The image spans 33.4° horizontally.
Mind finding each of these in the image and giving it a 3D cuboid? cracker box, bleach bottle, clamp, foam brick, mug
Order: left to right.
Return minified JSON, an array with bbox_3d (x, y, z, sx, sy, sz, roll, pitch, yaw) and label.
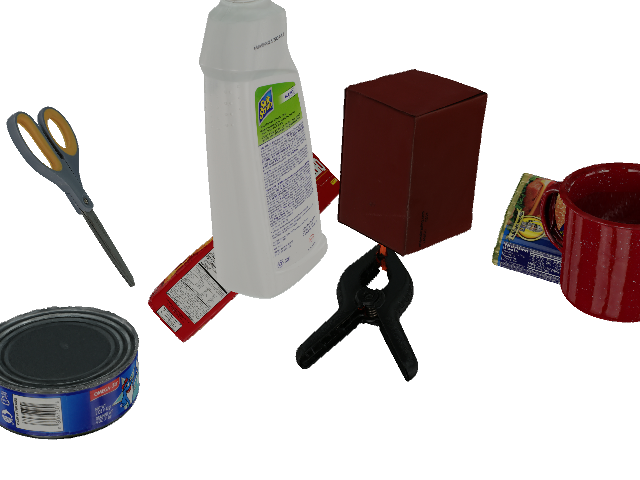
[{"bbox_3d":[-0.086,0.003,1.233,0.214,0.072,0.164,-42,4,26],"label":"cracker box"},{"bbox_3d":[-0.045,-0.085,0.810,0.068,0.251,0.102,14,35,26],"label":"bleach bottle"},{"bbox_3d":[0.059,0.073,1.078,0.120,0.171,0.039,16,-38,16],"label":"clamp"},{"bbox_3d":[0.045,-0.041,0.543,0.052,0.078,0.051,-20,36,-36],"label":"foam brick"},{"bbox_3d":[0.201,-0.002,0.744,0.093,0.081,0.117,-27,38,-35],"label":"mug"}]

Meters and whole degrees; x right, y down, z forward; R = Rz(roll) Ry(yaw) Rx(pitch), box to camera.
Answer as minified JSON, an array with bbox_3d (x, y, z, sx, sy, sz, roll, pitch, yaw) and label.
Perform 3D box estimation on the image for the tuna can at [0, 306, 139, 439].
[{"bbox_3d":[-0.143,0.072,0.587,0.086,0.034,0.086,2,27,-1],"label":"tuna can"}]

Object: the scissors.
[{"bbox_3d":[-0.237,-0.053,1.066,0.016,0.201,0.096,-25,27,23],"label":"scissors"}]

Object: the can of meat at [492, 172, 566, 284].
[{"bbox_3d":[0.210,-0.009,0.962,0.084,0.057,0.102,17,47,17],"label":"can of meat"}]
